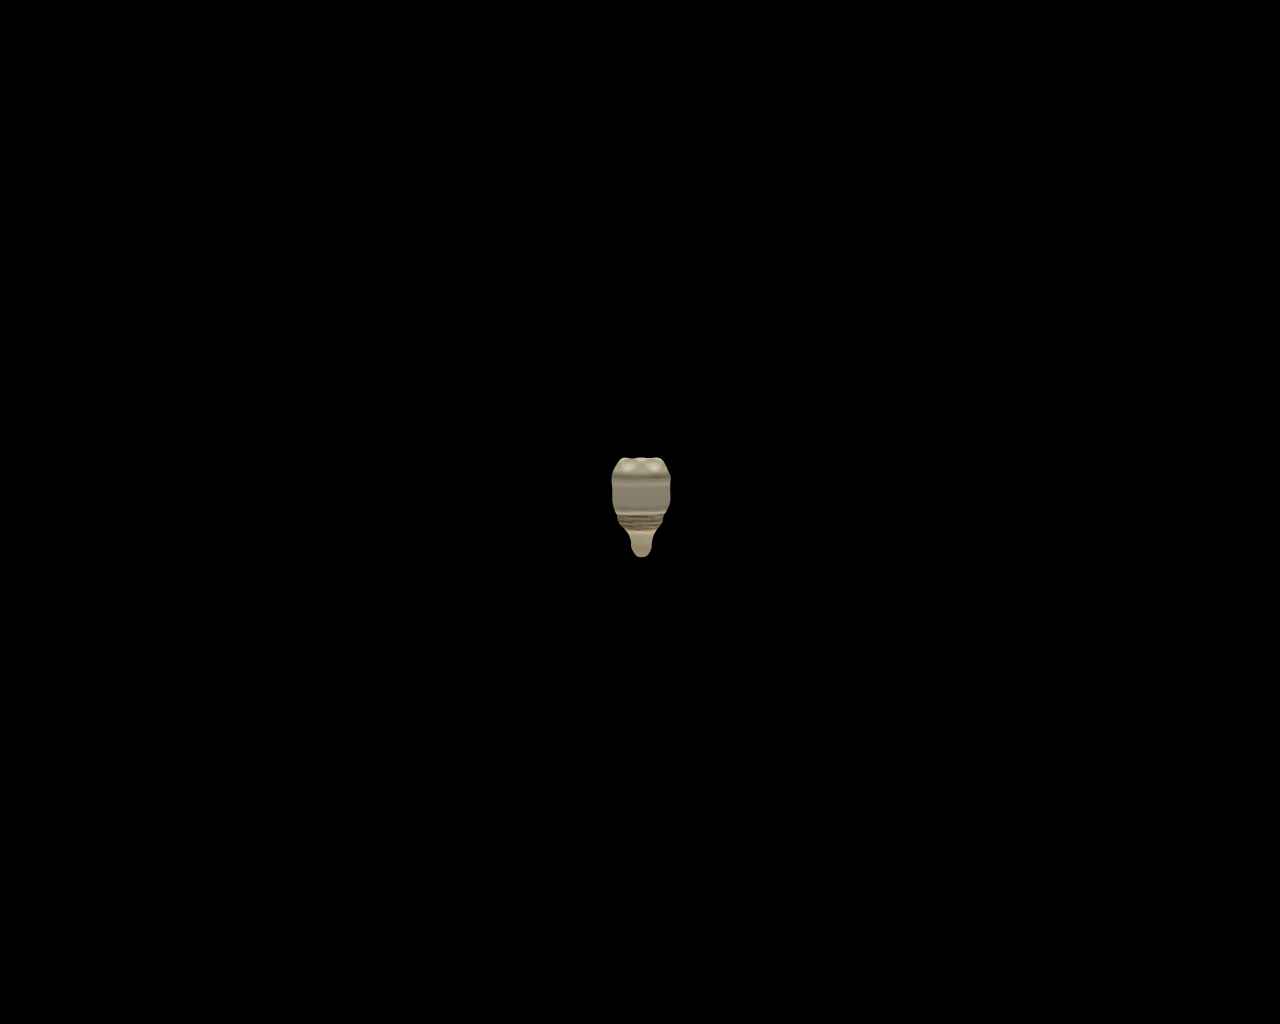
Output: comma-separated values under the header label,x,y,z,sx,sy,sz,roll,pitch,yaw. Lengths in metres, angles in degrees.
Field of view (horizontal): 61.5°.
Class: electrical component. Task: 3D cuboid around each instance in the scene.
label,x,y,z,sx,sy,sz,roll,pitch,yaw
electrical component,0.001,-0.003,0.650,0.035,0.061,0.035,0,5,0
